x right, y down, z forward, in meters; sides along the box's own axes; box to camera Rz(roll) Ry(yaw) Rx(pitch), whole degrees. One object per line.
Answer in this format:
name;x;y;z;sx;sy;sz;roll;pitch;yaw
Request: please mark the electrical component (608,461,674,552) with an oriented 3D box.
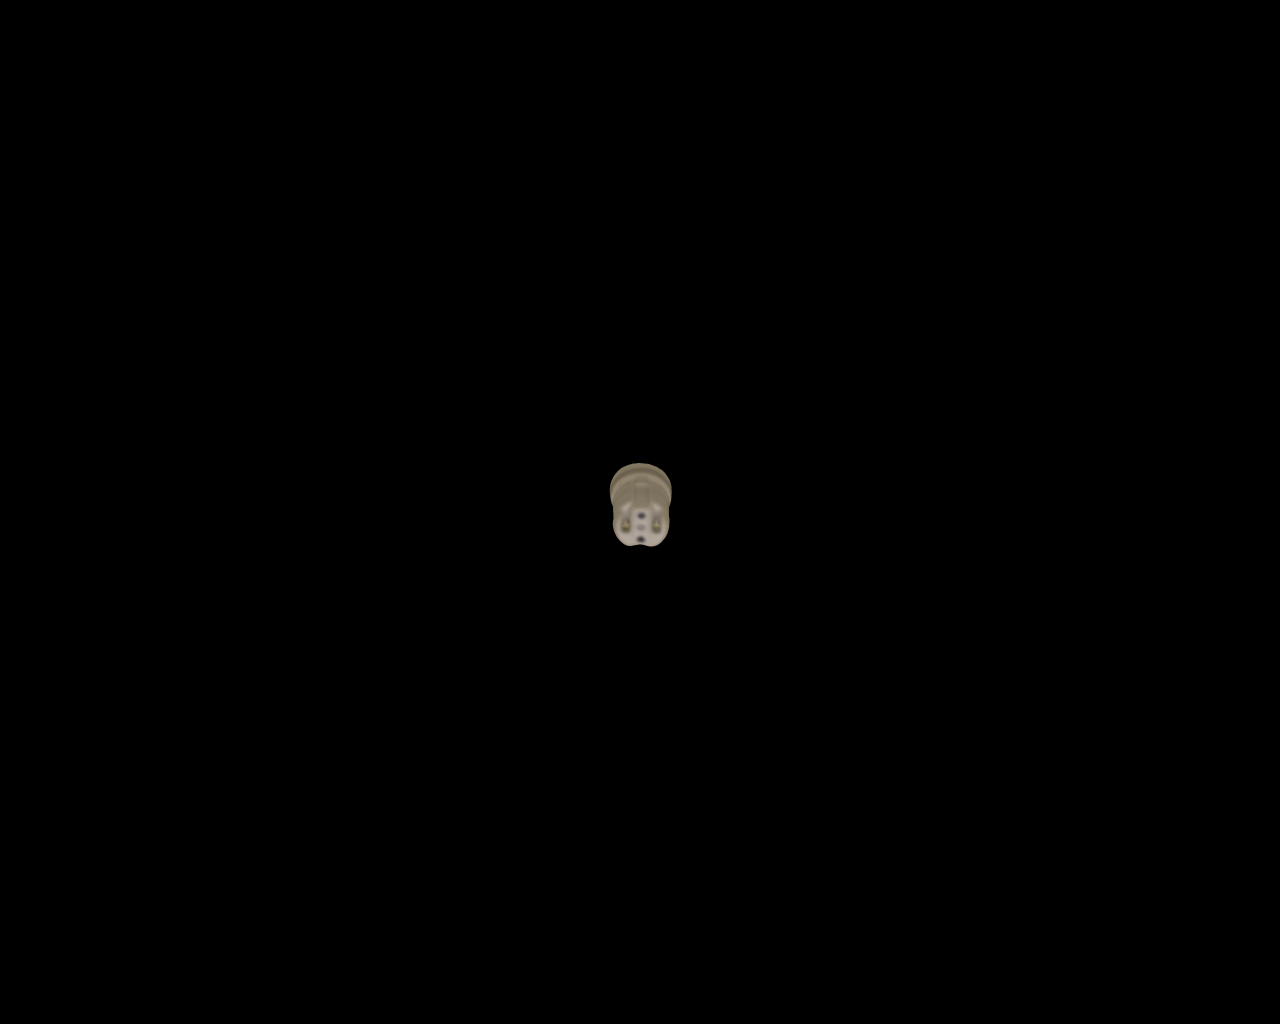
electrical component;0.001;-0.003;0.650;0.040;0.040;0.046;0;35;0
